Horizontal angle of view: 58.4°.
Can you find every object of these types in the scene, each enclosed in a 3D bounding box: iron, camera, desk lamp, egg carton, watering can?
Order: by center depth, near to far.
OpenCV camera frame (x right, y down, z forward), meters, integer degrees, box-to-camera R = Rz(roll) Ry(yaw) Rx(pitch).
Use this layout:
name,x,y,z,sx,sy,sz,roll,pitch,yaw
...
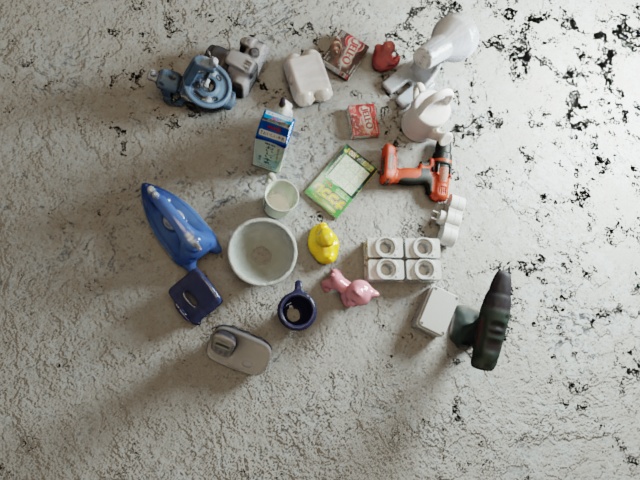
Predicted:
name,x,y,z,sx,sy,sz,roll,pitch,yaw
iron,-0.345,-0.052,1.337,0.119,0.141,0.258,-40,87,-14
camera,-0.218,-0.460,1.459,0.137,0.100,0.143,25,76,-3
watering can,0.286,-0.324,1.460,0.101,0.194,0.173,-43,87,-14
desk lamp,0.287,-0.464,1.478,0.203,0.213,0.118,-40,87,-14
egg carton,-0.033,-0.423,1.496,0.107,0.069,0.150,-17,82,-11

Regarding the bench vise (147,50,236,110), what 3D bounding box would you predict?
name,x,y,z,sx,sy,sz,roll,pitch,yaw
bench vise,-0.306,-0.376,1.367,0.207,0.219,0.121,-9,80,-10

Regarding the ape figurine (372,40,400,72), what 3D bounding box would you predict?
name,x,y,z,sx,sy,sz,roll,pitch,yaw
ape figurine,0.177,-0.499,1.531,0.076,0.092,0.078,-40,87,-14

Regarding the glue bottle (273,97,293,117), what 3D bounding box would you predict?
name,x,y,z,sx,sy,sz,roll,pitch,yaw
glue bottle,-0.096,-0.311,1.410,0.037,0.173,0.078,38,76,1

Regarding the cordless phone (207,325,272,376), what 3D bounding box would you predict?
name,x,y,z,sx,sy,sz,roll,pitch,yaw
cordless phone,-0.179,0.245,1.280,0.147,0.185,0.094,20,77,-4

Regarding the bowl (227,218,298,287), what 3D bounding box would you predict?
name,x,y,z,sx,sy,sz,roll,pitch,yaw
bowl,-0.140,0.034,1.385,0.167,0.074,0.167,2,79,-8

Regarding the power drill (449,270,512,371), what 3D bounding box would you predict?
name,x,y,z,sx,sy,sz,roll,pitch,yaw
power drill,0.384,0.194,1.364,0.075,0.208,0.230,12,77,-6

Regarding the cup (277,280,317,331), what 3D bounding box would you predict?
name,x,y,z,sx,sy,sz,roll,pitch,yaw
cup,-0.058,0.158,1.362,0.092,0.095,0.118,3,78,-8

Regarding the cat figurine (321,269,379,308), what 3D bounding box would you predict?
name,x,y,z,sx,sy,sz,roll,pitch,yaw
cat figurine,0.073,0.117,1.379,0.128,0.117,0.067,34,76,-1

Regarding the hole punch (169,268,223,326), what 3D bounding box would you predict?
name,x,y,z,sx,sy,sz,roll,pitch,yaw
hole punch,-0.289,0.134,1.334,0.101,0.091,0.108,-38,86,-14

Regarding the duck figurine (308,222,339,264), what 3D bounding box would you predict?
name,x,y,z,sx,sy,sz,roll,pitch,yaw
duck figurine,0.013,0.005,1.408,0.077,0.086,0.104,-13,81,-11
